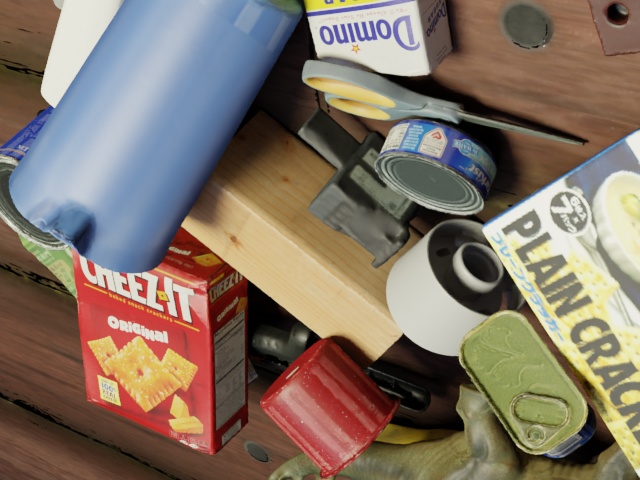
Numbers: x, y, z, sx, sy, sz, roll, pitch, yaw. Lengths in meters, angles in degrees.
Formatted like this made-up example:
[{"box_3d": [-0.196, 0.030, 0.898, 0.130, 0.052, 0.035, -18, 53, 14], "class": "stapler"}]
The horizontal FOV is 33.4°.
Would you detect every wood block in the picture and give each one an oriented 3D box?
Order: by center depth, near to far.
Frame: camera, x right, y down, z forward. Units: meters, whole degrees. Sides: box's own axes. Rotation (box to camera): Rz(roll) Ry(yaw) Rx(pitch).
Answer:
[{"box_3d": [-0.006, 0.001, 0.897, 0.206, 0.090, 0.091, 38, 144, 1], "class": "wood block"}]

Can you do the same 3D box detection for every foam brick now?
[{"box_3d": [0.198, -0.143, 0.605, 0.078, 0.051, 0.053, 0, 128, 40], "class": "foam brick"}]

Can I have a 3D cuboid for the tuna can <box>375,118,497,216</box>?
[{"box_3d": [0.086, -0.054, 0.783, 0.086, 0.033, 0.086, 23, 163, 7], "class": "tuna can"}]

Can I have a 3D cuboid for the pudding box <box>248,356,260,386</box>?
[{"box_3d": [-0.121, 0.102, 1.128, 0.090, 0.039, 0.113, 18, 142, 47], "class": "pudding box"}]

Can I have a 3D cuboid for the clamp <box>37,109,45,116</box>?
[{"box_3d": [-0.231, -0.052, 1.061, 0.171, 0.039, 0.120, 24, 126, -4], "class": "clamp"}]

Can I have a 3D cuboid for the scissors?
[{"box_3d": [0.083, -0.091, 0.777, 0.201, 0.016, 0.096, 17, 174, -2], "class": "scissors"}]

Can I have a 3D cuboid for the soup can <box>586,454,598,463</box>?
[{"box_3d": [0.272, 0.235, 0.921, 0.102, 0.068, 0.068, 20, 139, 24], "class": "soup can"}]

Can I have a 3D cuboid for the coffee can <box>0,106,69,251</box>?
[{"box_3d": [-0.217, -0.073, 0.955, 0.103, 0.140, 0.103, 23, 140, 20], "class": "coffee can"}]

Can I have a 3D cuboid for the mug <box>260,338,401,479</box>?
[{"box_3d": [0.004, 0.137, 0.892, 0.081, 0.093, 0.117, 46, 171, -2], "class": "mug"}]

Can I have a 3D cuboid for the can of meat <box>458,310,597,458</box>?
[{"box_3d": [0.155, 0.109, 0.782, 0.102, 0.057, 0.083, 56, -172, 25], "class": "can of meat"}]

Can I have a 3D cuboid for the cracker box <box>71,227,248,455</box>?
[{"box_3d": [-0.155, 0.088, 1.038, 0.164, 0.072, 0.214, 19, 127, 24], "class": "cracker box"}]

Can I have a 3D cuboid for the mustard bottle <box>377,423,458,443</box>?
[{"box_3d": [0.125, 0.225, 1.044, 0.192, 0.058, 0.096, -4, 127, 42], "class": "mustard bottle"}]

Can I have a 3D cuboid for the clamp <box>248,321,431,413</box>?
[{"box_3d": [-0.014, 0.108, 1.022, 0.164, 0.036, 0.210, 37, 161, -36], "class": "clamp"}]

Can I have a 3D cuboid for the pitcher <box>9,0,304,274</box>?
[{"box_3d": [-0.116, -0.108, 0.794, 0.243, 0.144, 0.149, -54, 50, 22], "class": "pitcher"}]

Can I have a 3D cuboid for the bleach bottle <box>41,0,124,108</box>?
[{"box_3d": [-0.147, -0.205, 0.811, 0.068, 0.102, 0.251, 33, 135, 4], "class": "bleach bottle"}]

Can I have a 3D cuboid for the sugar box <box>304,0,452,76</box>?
[{"box_3d": [0.027, -0.194, 0.702, 0.093, 0.048, 0.176, 12, 134, 31], "class": "sugar box"}]
